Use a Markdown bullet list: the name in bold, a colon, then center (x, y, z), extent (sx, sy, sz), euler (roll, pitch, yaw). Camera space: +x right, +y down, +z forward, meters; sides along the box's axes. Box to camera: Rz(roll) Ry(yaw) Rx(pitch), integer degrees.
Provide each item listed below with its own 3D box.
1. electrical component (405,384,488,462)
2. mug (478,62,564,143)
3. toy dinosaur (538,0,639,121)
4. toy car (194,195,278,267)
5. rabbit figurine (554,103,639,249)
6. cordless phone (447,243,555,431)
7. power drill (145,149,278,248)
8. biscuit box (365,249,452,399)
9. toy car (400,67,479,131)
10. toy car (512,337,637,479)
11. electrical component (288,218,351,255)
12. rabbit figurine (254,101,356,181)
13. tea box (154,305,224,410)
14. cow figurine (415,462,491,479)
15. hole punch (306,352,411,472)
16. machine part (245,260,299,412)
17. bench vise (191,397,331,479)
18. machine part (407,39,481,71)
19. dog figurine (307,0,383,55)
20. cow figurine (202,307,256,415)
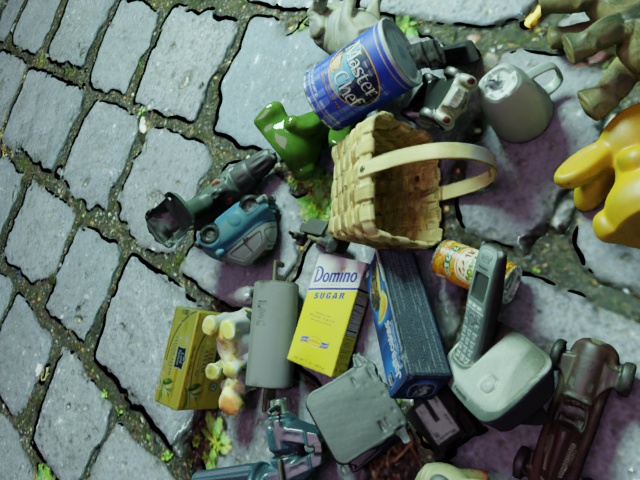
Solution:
- **electrical component**: center (0.151, 0.220, 0.706), extent (0.075, 0.047, 0.119), euler (-48, 55, 16)
- **mug**: center (0.261, -0.188, 0.700), extent (0.109, 0.107, 0.081), euler (-33, 62, 28)
- **toy dinosaur**: center (0.374, -0.228, 0.588), extent (0.199, 0.105, 0.472), euler (-23, 46, 23)
- **toy car**: center (-0.131, -0.007, 0.952), extent (0.162, 0.109, 0.103), euler (-36, 84, 11)
- **rabbit figurine**: center (0.364, -0.077, 0.611), extent (0.162, 0.121, 0.173), euler (-21, 51, 40)
- **cordless phone**: center (0.209, 0.104, 0.611), extent (0.147, 0.089, 0.184), euler (-127, 41, -74)
- **power drill**: center (-0.198, -0.076, 0.956), extent (0.232, 0.207, 0.086), euler (-33, 100, 33)
- **biscuit box**: center (0.110, 0.107, 0.712), extent (0.059, 0.063, 0.203), euler (111, 159, -44)
- **toy car**: center (0.164, -0.191, 0.742), extent (0.073, 0.056, 0.202), euler (-59, 11, 10)
- **toy car**: center (0.285, 0.209, 0.610), extent (0.089, 0.053, 0.202), euler (20, 89, 35)
- **electrical component**: center (0.000, -0.002, 0.848), extent (0.102, 0.078, 0.045), euler (17, 68, 47)
- **rabbit figurine**: center (0.000, -0.190, 0.891), extent (0.170, 0.121, 0.159), euler (-39, 60, 4)
- **tea box**: center (-0.218, 0.207, 0.948), extent (0.068, 0.098, 0.169), euler (4, 82, 38)
- **cow figurine**: center (0.131, 0.363, 0.636), extent (0.127, 0.085, 0.194), euler (11, 85, 7)
- **hole punch**: center (0.056, 0.250, 0.756), extent (0.116, 0.092, 0.142), euler (-29, 54, -7)
- **machine part**: center (-0.076, 0.153, 0.871), extent (0.079, 0.079, 0.243), euler (-5, 75, 35)
- **bench vise**: center (-0.096, 0.354, 0.793), extent (0.241, 0.129, 0.223), euler (-14, 88, 14)
- **machine part**: center (0.177, -0.264, 0.769), extent (0.084, 0.139, 0.039), euler (7, 109, 35)
- **dog figurine**: center (0.054, -0.309, 0.897), extent (0.172, 0.121, 0.190), euler (-13, 84, 60)
- **cow figurine**: center (-0.140, 0.202, 0.907), extent (0.068, 0.098, 0.167), euler (-1, 96, 30)
